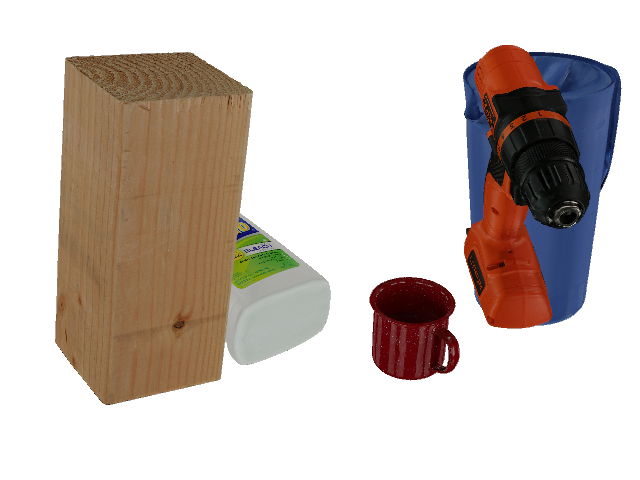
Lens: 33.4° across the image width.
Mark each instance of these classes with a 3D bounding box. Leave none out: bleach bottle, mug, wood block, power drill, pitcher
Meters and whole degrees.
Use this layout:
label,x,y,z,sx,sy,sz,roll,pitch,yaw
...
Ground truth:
label,x,y,z,sx,sy,sz,roll,pitch,yaw
bleach bottle,-0.103,0.008,0.950,0.102,0.068,0.251,-19,40,-34
mug,0.107,0.104,1.169,0.093,0.081,0.117,-25,40,-36
wood block,-0.113,-0.010,0.695,0.090,0.206,0.090,-9,30,-33
power drill,0.149,-0.024,0.787,0.057,0.188,0.184,-3,42,-3
pitcher,0.209,-0.050,1.005,0.149,0.243,0.145,0,28,7
